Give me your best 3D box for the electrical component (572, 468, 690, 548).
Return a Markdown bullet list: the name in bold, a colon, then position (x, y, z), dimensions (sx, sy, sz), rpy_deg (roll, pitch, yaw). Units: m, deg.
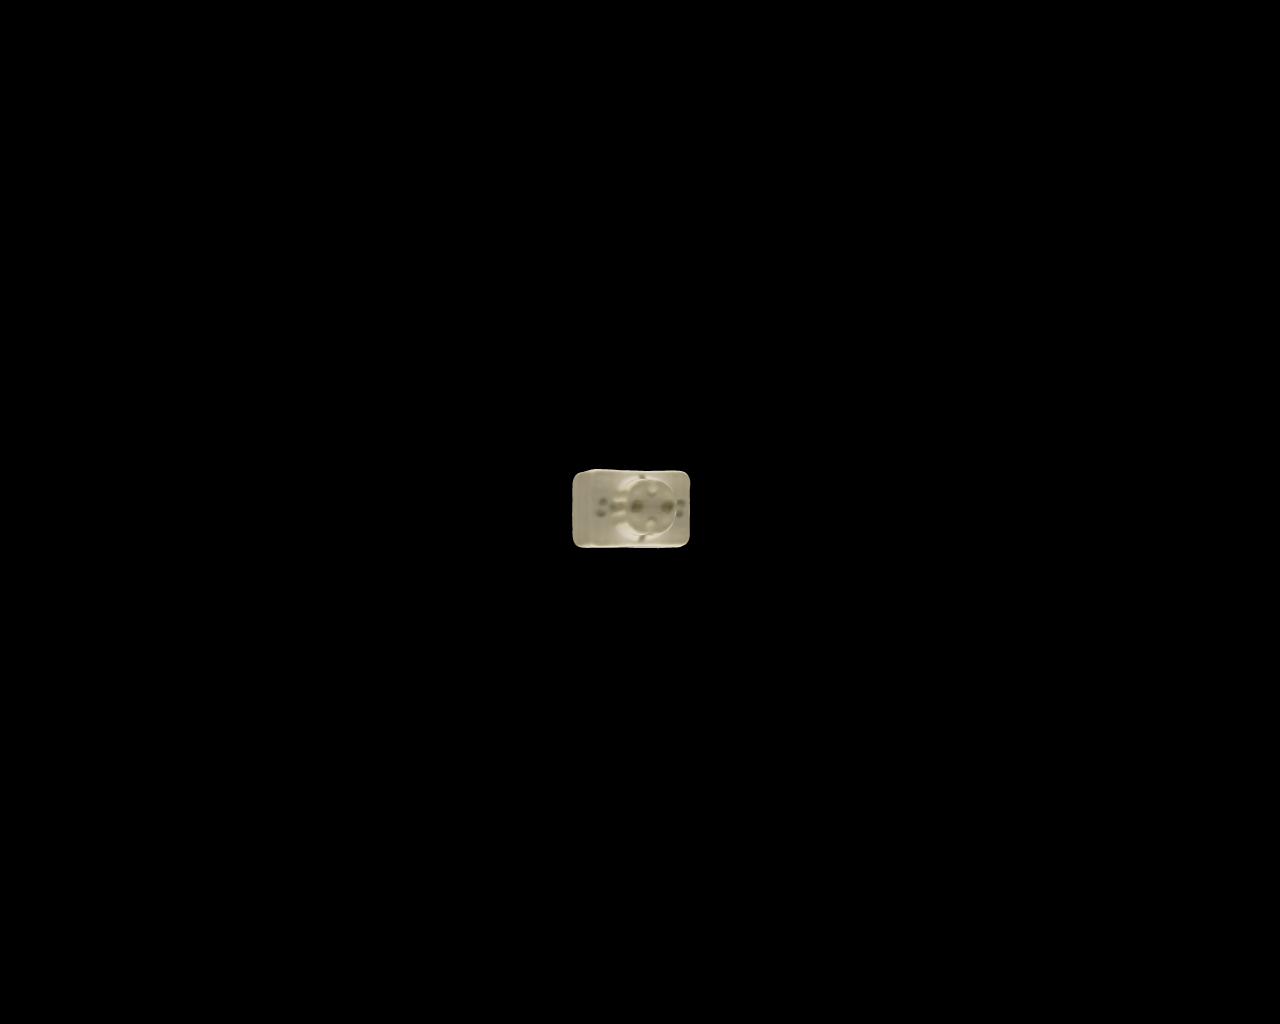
- **electrical component**: position (0.001, -0.003, 0.650), dimensions (0.066, 0.047, 0.076), rpy_deg (1, -3, -20)
